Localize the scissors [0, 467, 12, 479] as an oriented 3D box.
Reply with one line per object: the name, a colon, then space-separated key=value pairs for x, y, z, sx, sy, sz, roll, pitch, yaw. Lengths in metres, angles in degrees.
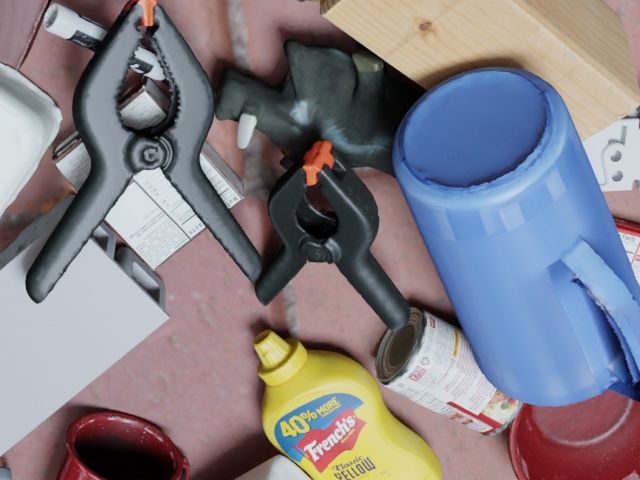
scissors: x=-0.306 y=0.173 z=0.772 sx=0.096 sy=0.201 sz=0.016 roll=-14 pitch=72 yaw=20

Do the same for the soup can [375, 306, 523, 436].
soup can: x=0.103 y=0.103 z=0.839 sx=0.102 sy=0.068 sz=0.068 roll=28 pitch=105 yaw=-16

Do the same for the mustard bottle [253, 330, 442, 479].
mustard bottle: x=0.010 y=0.145 z=0.848 sx=0.096 sy=0.058 sz=0.191 roll=-30 pitch=112 yaw=19

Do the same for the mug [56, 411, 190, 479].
mug: x=-0.155 y=0.194 z=0.837 sx=0.117 sy=0.093 sz=0.082 roll=2 pitch=121 yaw=-44

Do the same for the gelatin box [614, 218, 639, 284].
gelatin box: x=0.234 y=0.029 z=0.848 sx=0.073 sy=0.030 sz=0.089 roll=14 pitch=108 yaw=-11

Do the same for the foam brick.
foam brick: x=-0.205 y=-0.160 z=0.703 sx=0.051 sy=0.053 sz=0.078 roll=24 pitch=106 yaw=-16

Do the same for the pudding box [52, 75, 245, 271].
pudding box: x=-0.122 y=-0.047 z=0.767 sx=0.090 sy=0.039 sz=0.113 roll=-38 pitch=113 yaw=7

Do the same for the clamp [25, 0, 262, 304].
clamp: x=-0.125 y=-0.054 z=0.710 sx=0.164 sy=0.036 sz=0.210 roll=-12 pitch=111 yaw=-19

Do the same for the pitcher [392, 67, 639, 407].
pitcher: x=0.141 y=0.006 z=0.704 sx=0.149 sy=0.145 sz=0.242 roll=-6 pitch=144 yaw=23

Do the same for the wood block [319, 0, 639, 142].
wood block: x=0.105 y=-0.144 z=0.690 sx=0.205 sy=0.090 sz=0.091 roll=29 pitch=135 yaw=-33

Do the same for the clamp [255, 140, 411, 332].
clamp: x=-0.005 y=0.001 z=0.761 sx=0.120 sy=0.039 sz=0.171 roll=-1 pitch=133 yaw=17

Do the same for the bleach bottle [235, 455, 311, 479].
bleach bottle: x=-0.102 y=0.273 z=0.865 sx=0.251 sy=0.068 sz=0.102 roll=-35 pitch=106 yaw=21

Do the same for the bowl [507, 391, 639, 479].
bowl: x=0.225 y=0.144 z=0.878 sx=0.162 sy=0.055 sz=0.162 roll=-3 pitch=112 yaw=-7

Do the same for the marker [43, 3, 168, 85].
marker: x=-0.130 y=-0.126 z=0.719 sx=0.120 sy=0.020 sz=0.020 roll=22 pitch=109 yaw=-43
